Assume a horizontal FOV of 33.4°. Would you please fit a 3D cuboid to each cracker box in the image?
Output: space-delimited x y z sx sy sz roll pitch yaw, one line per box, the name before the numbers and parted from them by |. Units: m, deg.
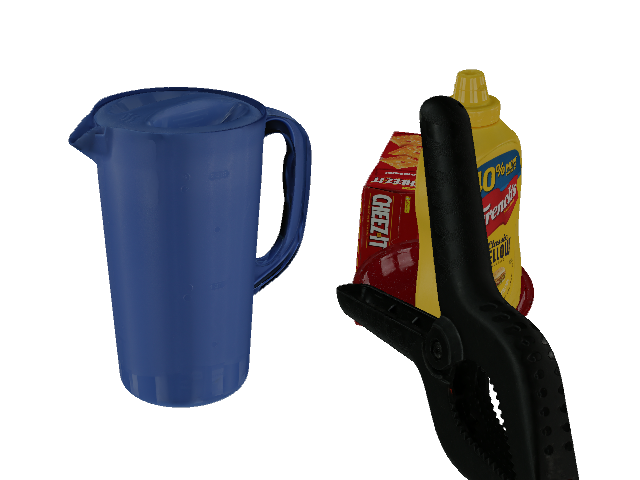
cracker box | 0.091 -0.016 1.206 0.072 0.164 0.213 7 22 11

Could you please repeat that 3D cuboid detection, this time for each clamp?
clamp | 0.073 0.042 0.533 0.036 0.165 0.210 -6 45 -25

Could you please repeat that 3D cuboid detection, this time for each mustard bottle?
mustard bottle | 0.108 -0.028 0.769 0.096 0.192 0.058 -25 32 -38

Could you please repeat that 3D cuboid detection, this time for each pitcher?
pitcher | -0.100 0.004 0.854 0.149 0.243 0.144 11 24 20

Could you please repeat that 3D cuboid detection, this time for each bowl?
bowl | 0.109 0.062 0.965 0.162 0.055 0.162 -1 33 1
